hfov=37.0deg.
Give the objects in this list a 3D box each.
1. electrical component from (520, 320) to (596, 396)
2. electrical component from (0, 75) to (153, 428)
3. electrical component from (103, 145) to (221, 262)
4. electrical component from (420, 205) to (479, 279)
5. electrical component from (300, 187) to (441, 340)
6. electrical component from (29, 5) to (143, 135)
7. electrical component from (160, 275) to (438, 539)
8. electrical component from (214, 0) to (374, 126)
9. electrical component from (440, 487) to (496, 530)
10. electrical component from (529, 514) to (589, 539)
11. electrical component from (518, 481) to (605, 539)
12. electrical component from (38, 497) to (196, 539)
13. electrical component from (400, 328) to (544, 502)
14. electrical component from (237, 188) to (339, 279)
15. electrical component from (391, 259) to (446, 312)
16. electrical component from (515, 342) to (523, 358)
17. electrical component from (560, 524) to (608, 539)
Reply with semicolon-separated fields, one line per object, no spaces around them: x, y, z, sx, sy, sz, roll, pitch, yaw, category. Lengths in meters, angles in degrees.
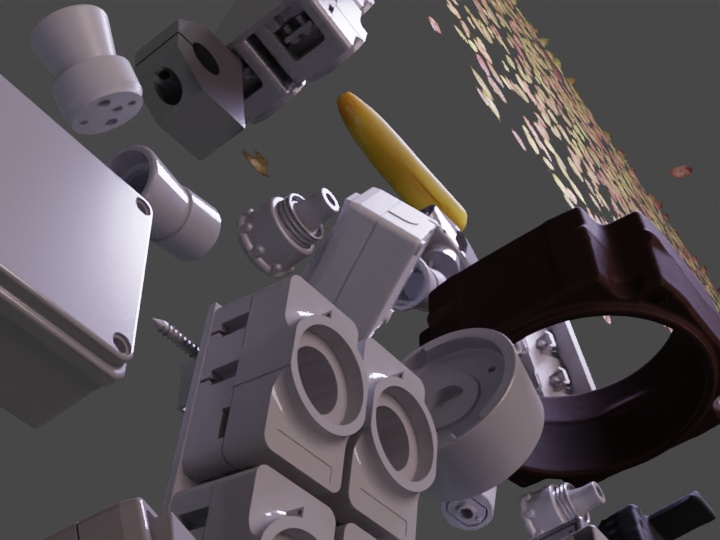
0.156;0.083;0.953;0.063;0.078;0.121;16;41;-29;electrical component
-0.143;-0.012;0.430;0.109;0.056;0.108;44;24;-32;electrical component
-0.105;-0.032;0.569;0.065;0.044;0.044;39;27;-51;electrical component
0.067;-0.007;0.914;0.077;0.043;0.079;52;21;-13;electrical component
0.000;0.000;0.703;0.061;0.096;0.062;30;20;7;electrical component
-0.146;-0.107;0.576;0.055;0.045;0.045;63;21;13;electrical component
-0.024;0.106;0.461;0.105;0.060;0.186;42;39;-35;electrical component
-0.052;-0.183;0.812;0.060;0.105;0.186;50;22;-20;electrical component
0.075;0.142;0.722;0.044;0.044;0.065;51;26;-16;electrical component
0.142;0.226;0.721;0.061;0.062;0.096;49;22;-22;electrical component
0.154;0.181;0.812;0.048;0.062;0.048;46;23;-27;electrical component
-0.069;0.129;0.335;0.061;0.061;0.096;65;0;-45;electrical component
0.064;0.095;0.675;0.060;0.108;0.108;54;20;-26;electrical component
-0.042;-0.027;0.670;0.048;0.062;0.048;47;23;-26;electrical component
0.044;0.013;0.840;0.044;0.044;0.065;64;17;17;electrical component
0.110;0.056;0.921;0.043;0.043;0.062;28;35;-53;electrical component
0.106;0.214;0.592;0.056;0.109;0.108;46;23;-22;electrical component
